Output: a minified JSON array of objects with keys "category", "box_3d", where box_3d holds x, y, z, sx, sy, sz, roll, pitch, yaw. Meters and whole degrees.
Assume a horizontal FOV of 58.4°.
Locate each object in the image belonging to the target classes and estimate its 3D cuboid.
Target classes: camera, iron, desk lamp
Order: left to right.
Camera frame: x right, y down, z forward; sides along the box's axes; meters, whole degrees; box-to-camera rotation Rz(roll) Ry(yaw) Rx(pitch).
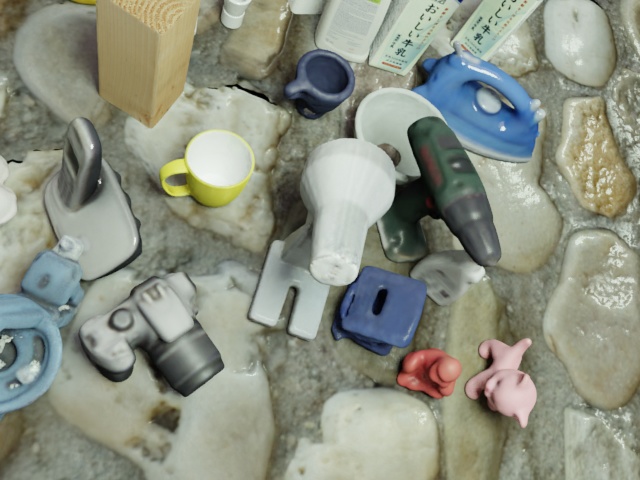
[{"category":"camera","box_3d":[-0.187,0.123,0.675,0.143,0.100,0.137,-35,84,-27]},{"category":"desk lamp","box_3d":[0.007,0.003,0.729,0.118,0.213,0.203,20,64,-11]},{"category":"iron","box_3d":[0.287,-0.230,0.962,0.258,0.141,0.119,28,63,-7]}]

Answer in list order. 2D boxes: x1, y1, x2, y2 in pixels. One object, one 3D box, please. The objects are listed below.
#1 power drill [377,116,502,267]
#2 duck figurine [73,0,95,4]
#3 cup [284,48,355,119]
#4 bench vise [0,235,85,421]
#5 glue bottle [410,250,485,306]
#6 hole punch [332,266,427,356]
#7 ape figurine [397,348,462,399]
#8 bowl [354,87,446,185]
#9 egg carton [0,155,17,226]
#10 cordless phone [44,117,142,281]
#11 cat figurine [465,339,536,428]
[{"category":"power drill","box_3d":[0.158,-0.044,0.804,0.076,0.208,0.229,-7,72,-22]},{"category":"duck figurine","box_3d":[-0.335,-0.400,0.834,0.105,0.086,0.077,-19,77,-25]},{"category":"cup","box_3d":[-0.013,-0.224,0.877,0.118,0.094,0.091,-28,81,-27]},{"category":"bench vise","box_3d":[-0.318,0.075,0.579,0.122,0.219,0.207,10,67,-16]},{"category":"glue bottle","box_3d":[0.195,0.039,0.805,0.078,0.173,0.037,45,62,2]},{"category":"hole punch","box_3d":[0.081,0.095,0.788,0.101,0.091,0.109,27,63,-8]},{"category":"ape figurine","box_3d":[0.159,0.180,0.783,0.076,0.092,0.078,-31,82,-27]},{"category":"bowl","box_3d":[0.121,-0.152,0.909,0.168,0.074,0.167,7,68,-17]},{"category":"egg carton","box_3d":[-0.442,-0.053,0.669,0.151,0.069,0.107,-15,76,-24]},{"category":"cordless phone","box_3d":[-0.263,-0.045,0.665,0.094,0.184,0.147,-25,80,-26]},{"category":"cat figurine","box_3d":[0.266,0.195,0.802,0.067,0.117,0.128,30,63,-6]}]
